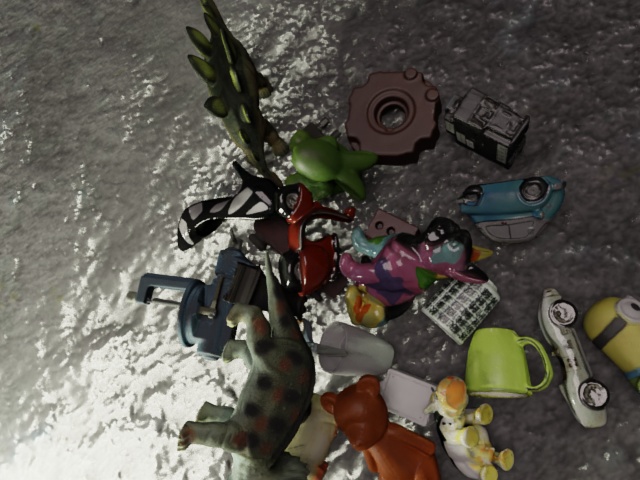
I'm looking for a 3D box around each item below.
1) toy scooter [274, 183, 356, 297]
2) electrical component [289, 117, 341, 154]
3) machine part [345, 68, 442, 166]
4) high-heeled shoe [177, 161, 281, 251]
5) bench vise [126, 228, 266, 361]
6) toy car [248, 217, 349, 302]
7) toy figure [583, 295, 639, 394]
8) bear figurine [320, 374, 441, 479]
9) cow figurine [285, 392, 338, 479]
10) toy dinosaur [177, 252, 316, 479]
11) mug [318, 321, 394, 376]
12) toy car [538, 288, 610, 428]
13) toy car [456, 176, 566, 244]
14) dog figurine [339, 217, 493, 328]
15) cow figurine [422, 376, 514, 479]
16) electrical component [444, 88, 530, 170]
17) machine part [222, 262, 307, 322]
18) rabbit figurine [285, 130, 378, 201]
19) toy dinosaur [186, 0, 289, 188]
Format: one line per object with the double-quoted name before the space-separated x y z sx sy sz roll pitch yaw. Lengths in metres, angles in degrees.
"toy scooter" -0.002 -0.003 0.876 0.135 0.075 0.183 -5 93 -20
"electrical component" -0.010 -0.183 1.001 0.094 0.021 0.063 -40 70 4
"machine part" 0.129 -0.217 0.950 0.180 0.056 0.179 -4 77 17
"high-heeled shoe" -0.162 -0.026 0.958 0.145 0.086 0.248 52 122 21
"bench vise" -0.223 0.091 0.949 0.241 0.128 0.223 6 82 10
"toy car" -0.035 0.023 0.941 0.202 0.053 0.089 40 85 13
"toy figure" 0.450 0.161 0.752 0.089 0.082 0.180 -34 74 16
"bear figurine" 0.087 0.297 0.769 0.120 0.132 0.195 -29 114 26
"cow figurine" -0.045 0.335 0.858 0.127 0.085 0.195 22 87 14
"toy dinosaur" -0.075 0.225 0.794 0.192 0.131 0.404 20 76 2
"mug" 0.056 0.181 0.860 0.107 0.109 0.081 19 75 -24
"toy car" 0.362 0.167 0.779 0.056 0.073 0.202 -19 73 13
"toy car" 0.300 -0.044 0.836 0.162 0.109 0.102 -8 92 24
"dog figurine" 0.146 0.054 0.812 0.219 0.108 0.191 2 119 25
"cow figurine" 0.200 0.265 0.777 0.068 0.098 0.167 -32 100 -29
"electrical component" 0.265 -0.183 0.870 0.134 0.114 0.058 34 87 19
"machine part" -0.085 0.090 0.898 0.139 0.039 0.084 23 78 -14
"rabbit figurine" 0.008 -0.116 0.896 0.159 0.170 0.121 17 94 8
"toy dinosaur" -0.161 -0.300 0.981 0.105 0.198 0.471 -25 73 7
